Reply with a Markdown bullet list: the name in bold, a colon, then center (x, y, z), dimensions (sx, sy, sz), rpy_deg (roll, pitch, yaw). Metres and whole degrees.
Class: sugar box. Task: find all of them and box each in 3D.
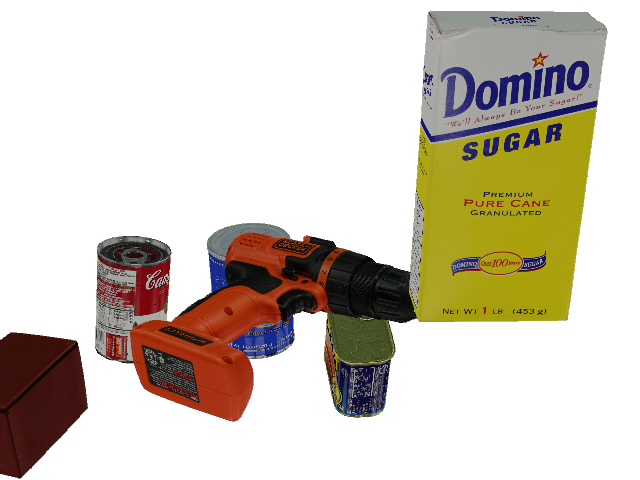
- **sugar box**: center (0.103, -0.039, 0.608), dimensions (0.093, 0.176, 0.048), rpy_deg (-1, 27, -4)

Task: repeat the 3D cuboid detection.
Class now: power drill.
- **power drill**: center (-0.034, 0.060, 0.803), dimensions (0.185, 0.057, 0.187), rpy_deg (11, 31, 34)

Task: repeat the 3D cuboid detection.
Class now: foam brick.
- **foam brick**: center (-0.190, 0.100, 0.665), dimensions (0.053, 0.051, 0.078), rpy_deg (7, 29, 22)

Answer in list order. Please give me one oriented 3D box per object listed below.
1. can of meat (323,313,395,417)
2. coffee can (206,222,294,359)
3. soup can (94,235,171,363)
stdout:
- **can of meat**: center (0.035, 0.109, 1.038), dimensions (0.057, 0.084, 0.102), rpy_deg (-4, 42, -7)
- **coffee can**: center (-0.086, 0.062, 1.335), dimensions (0.103, 0.140, 0.103), rpy_deg (-2, 25, 1)
- **soup can**: center (-0.176, 0.055, 0.996), dimensions (0.068, 0.102, 0.068), rpy_deg (6, 21, -2)
